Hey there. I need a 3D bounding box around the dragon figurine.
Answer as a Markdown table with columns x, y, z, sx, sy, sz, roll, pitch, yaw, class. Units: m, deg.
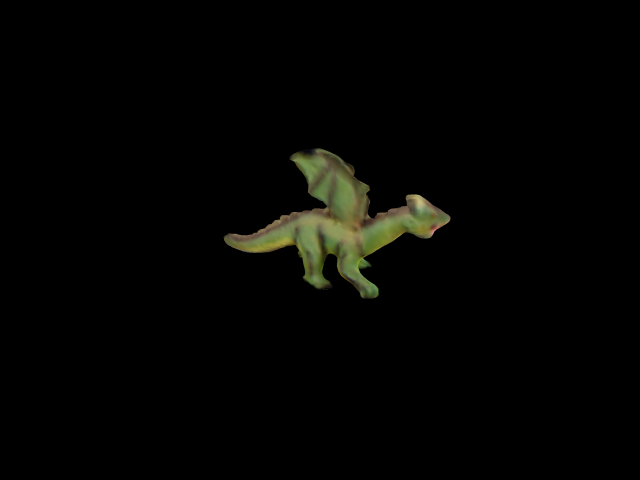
| x | y | z | sx | sy | sz | roll | pitch | yaw | class |
| --- | --- | --- | --- | --- | --- | --- | --- | --- | --- |
| 0.003 | -0.043 | 0.850 | 0.411 | 0.237 | 0.124 | 12 | 33 | 18 | dragon figurine |
